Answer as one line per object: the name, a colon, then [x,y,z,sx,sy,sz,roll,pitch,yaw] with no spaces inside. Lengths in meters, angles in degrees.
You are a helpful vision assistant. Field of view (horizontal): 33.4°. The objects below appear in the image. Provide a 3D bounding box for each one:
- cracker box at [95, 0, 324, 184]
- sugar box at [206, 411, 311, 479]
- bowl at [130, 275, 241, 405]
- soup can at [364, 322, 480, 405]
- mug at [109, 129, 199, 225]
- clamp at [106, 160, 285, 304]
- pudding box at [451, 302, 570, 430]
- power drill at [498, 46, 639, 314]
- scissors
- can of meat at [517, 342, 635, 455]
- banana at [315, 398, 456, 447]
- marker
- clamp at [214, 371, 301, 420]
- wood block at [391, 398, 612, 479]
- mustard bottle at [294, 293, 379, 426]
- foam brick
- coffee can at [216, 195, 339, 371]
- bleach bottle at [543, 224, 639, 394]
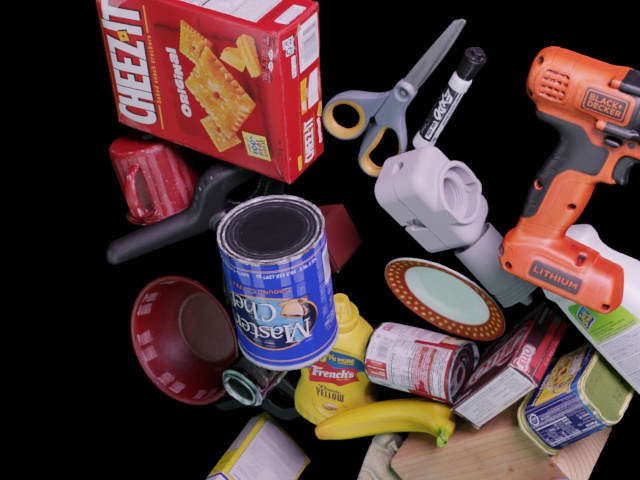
cracker box: [-0.104,-0.162,1.007,0.214,0.072,0.164,20,136,24]
sugar box: [-0.092,0.311,1.344,0.093,0.176,0.048,48,140,-9]
bowl: [-0.149,0.113,1.282,0.162,0.055,0.162,9,108,29]
soup can: [0.105,0.127,1.105,0.102,0.068,0.068,11,132,32]
mug: [-0.177,-0.067,1.122,0.093,0.117,0.081,-5,119,21]
clamp: [-0.096,-0.018,1.104,0.210,0.036,0.164,-43,133,20]
pudding box: [0.182,0.121,1.020,0.039,0.089,0.114,38,141,3]
power drill: [0.229,-0.040,0.829,0.185,0.057,0.188,25,118,20]
scissors: [0.057,-0.137,0.944,0.096,0.016,0.202,31,139,12]
can of meat: [0.241,0.139,0.982,0.057,0.102,0.084,45,138,-3]
banana: [0.078,0.192,1.137,0.198,0.069,0.037,-12,93,49]
marker: [0.110,-0.120,0.914,0.020,0.020,0.121,36,140,6]
clamp: [-0.074,0.187,1.324,0.172,0.039,0.120,22,137,27]
wood block: [0.182,0.214,1.104,0.090,0.090,0.207,49,140,-9]
mustard bottle: [0.020,0.132,1.183,0.096,0.058,0.192,15,134,15]
foam brick: [-0.007,0.001,1.094,0.078,0.051,0.053,-6,123,41]
coffee can: [-0.039,0.042,1.033,0.103,0.102,0.140,17,135,27]
bleach bottle: [0.276,0.067,0.919,0.251,0.068,0.103,45,139,-1]
